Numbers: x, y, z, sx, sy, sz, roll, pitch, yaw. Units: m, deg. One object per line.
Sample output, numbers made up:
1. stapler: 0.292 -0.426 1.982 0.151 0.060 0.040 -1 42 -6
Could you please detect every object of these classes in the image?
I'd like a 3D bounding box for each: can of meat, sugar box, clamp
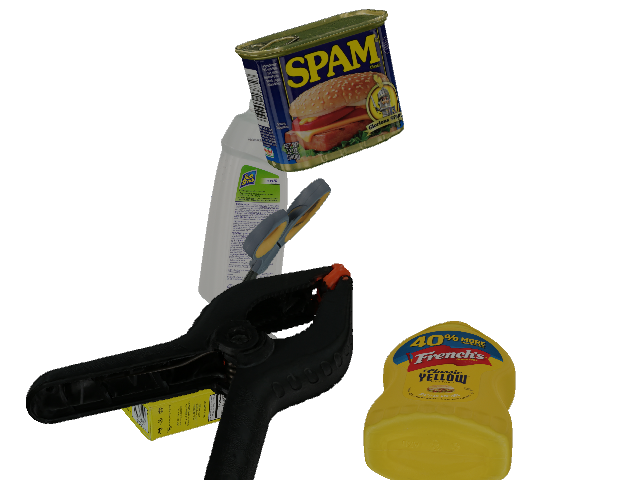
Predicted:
1. can of meat: 0.003 -0.101 0.719 0.102 0.084 0.058 -21 21 -21
2. sugar box: -0.110 0.138 1.063 0.175 0.048 0.093 -14 31 -31
3. clamp: -0.034 0.066 0.495 0.171 0.039 0.120 -29 51 -32

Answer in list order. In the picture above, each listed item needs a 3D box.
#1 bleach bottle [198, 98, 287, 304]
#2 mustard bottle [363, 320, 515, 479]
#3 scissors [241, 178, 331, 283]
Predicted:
1. bleach bottle: -0.077 -0.047 1.244 0.102 0.251 0.068 -1 21 -33
2. mustard bottle: 0.092 0.106 0.768 0.096 0.058 0.191 0 19 12
3. scissors: -0.059 0.020 0.919 0.202 0.016 0.096 -49 -12 36
